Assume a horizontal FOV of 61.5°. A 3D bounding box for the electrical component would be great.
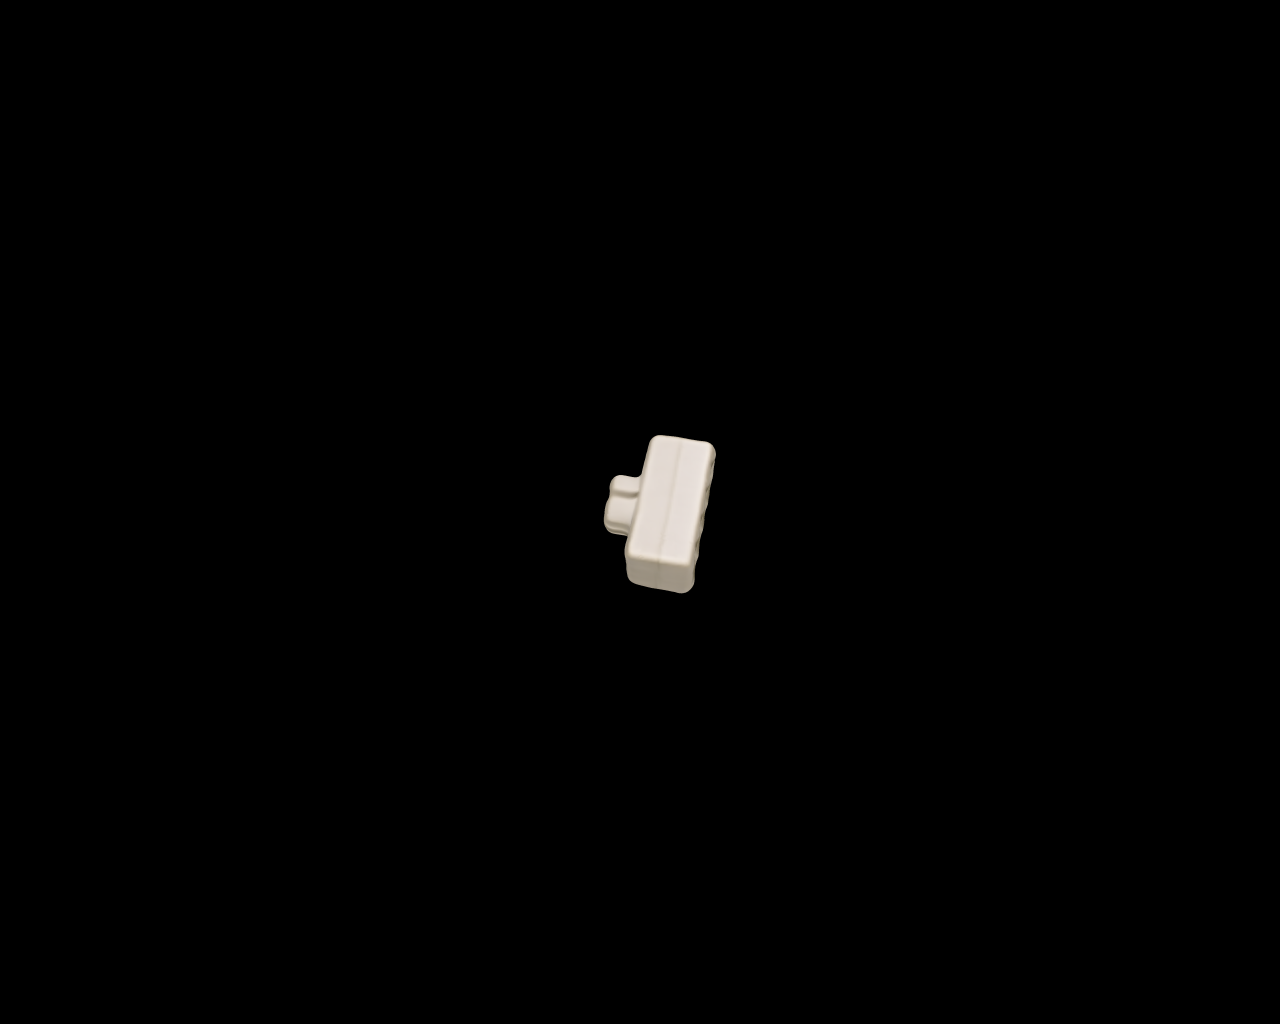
[{"bbox_3d":[0.001,-0.003,0.650,0.076,0.083,0.047,11,-24,5],"label":"electrical component"}]
